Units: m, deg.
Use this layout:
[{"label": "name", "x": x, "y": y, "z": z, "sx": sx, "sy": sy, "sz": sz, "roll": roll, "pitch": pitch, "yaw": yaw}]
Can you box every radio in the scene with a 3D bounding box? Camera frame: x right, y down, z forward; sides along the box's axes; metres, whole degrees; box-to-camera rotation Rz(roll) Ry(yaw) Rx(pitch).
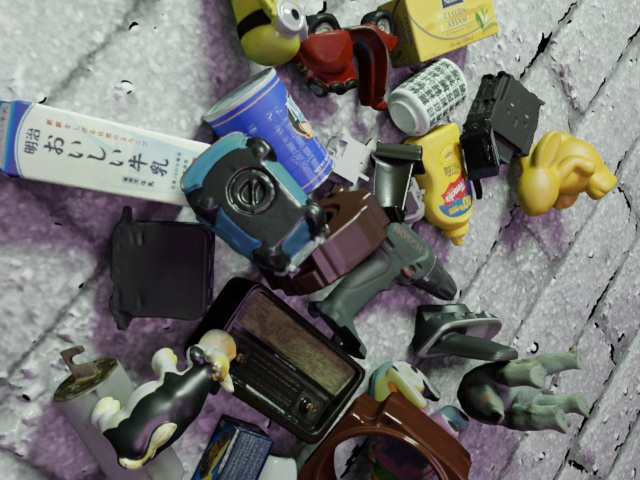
[{"label": "radio", "x": -0.057, "y": 0.164, "z": 0.718, "sx": 0.229, "sy": 0.073, "sz": 0.131, "roll": 43, "pitch": 74, "yaw": -26}]

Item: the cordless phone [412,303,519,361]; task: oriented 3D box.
[{"label": "cordless phone", "x": 0.248, "y": 0.153, "z": 0.833, "sx": 0.146, "sy": 0.184, "sz": 0.088, "roll": 2, "pitch": 90, "yaw": -30}]

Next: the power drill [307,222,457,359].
[{"label": "power drill", "x": 0.094, "y": 0.073, "z": 0.794, "sx": 0.207, "sy": 0.086, "sz": 0.231, "roll": -47, "pitch": 114, "yaw": -14}]

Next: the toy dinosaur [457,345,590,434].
[{"label": "toy dinosaur", "x": 0.289, "y": 0.238, "z": 0.834, "sx": 0.404, "sy": 0.192, "sz": 0.131, "roll": 14, "pitch": 61, "yaw": -44}]

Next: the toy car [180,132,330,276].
[{"label": "toy car", "x": -0.069, "y": -0.034, "z": 0.600, "sx": 0.161, "sy": 0.103, "sz": 0.109, "roll": 42, "pitch": 79, "yaw": 1}]

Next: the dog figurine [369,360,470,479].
[{"label": "dog figurine", "x": 0.108, "y": 0.317, "z": 0.816, "sx": 0.219, "sy": 0.192, "sz": 0.108, "roll": -52, "pitch": 160, "yaw": 10}]

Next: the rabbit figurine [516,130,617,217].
[{"label": "rabbit figurine", "x": 0.408, "y": -0.112, "z": 0.934, "sx": 0.173, "sy": 0.122, "sz": 0.162, "roll": -33, "pitch": 106, "yaw": -23}]

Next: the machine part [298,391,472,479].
[{"label": "machine part", "x": 0.088, "y": 0.327, "z": 0.722, "sx": 0.201, "sy": 0.087, "sz": 0.201, "roll": 39, "pitch": 105, "yaw": 13}]

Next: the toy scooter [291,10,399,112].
[{"label": "toy scooter", "x": 0.041, "y": -0.237, "z": 0.732, "sx": 0.184, "sy": 0.075, "sz": 0.135, "roll": -19, "pitch": 104, "yaw": -32}]

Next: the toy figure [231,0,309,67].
[{"label": "toy figure", "x": -0.073, "y": -0.297, "z": 0.642, "sx": 0.082, "sy": 0.089, "sz": 0.180, "roll": -20, "pitch": 82, "yaw": -39}]

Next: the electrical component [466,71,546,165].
[{"label": "electrical component", "x": 0.308, "y": -0.197, "z": 0.902, "sx": 0.115, "sy": 0.058, "sz": 0.134, "roll": 22, "pitch": 84, "yaw": -28}]

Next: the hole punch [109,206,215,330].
[{"label": "hole punch", "x": -0.180, "y": 0.031, "z": 0.635, "sx": 0.116, "sy": 0.092, "sz": 0.142, "roll": 4, "pitch": 97, "yaw": 2}]

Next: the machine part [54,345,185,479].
[{"label": "machine part", "x": -0.230, "y": 0.224, "z": 0.623, "sx": 0.079, "sy": 0.079, "sz": 0.243, "roll": -33, "pitch": 111, "yaw": -23}]

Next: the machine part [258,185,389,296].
[{"label": "machine part", "x": -0.001, "y": -0.002, "z": 0.680, "sx": 0.179, "sy": 0.179, "sz": 0.056, "roll": -40, "pitch": 112, "yaw": -21}]

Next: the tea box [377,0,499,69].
[{"label": "tea box", "x": 0.180, "y": -0.329, "z": 0.805, "sx": 0.170, "sy": 0.068, "sz": 0.098, "roll": -29, "pitch": 110, "yaw": -24}]

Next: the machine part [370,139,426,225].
[{"label": "machine part", "x": 0.104, "y": -0.084, "z": 0.755, "sx": 0.084, "sy": 0.039, "sz": 0.139, "roll": 14, "pitch": 60, "yaw": 4}]

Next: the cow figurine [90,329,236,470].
[{"label": "cow figurine", "x": -0.149, "y": 0.161, "z": 0.569, "sx": 0.167, "sy": 0.098, "sz": 0.068, "roll": -40, "pitch": 114, "yaw": -23}]

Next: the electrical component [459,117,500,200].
[{"label": "electrical component", "x": 0.254, "y": -0.123, "z": 0.840, "sx": 0.119, "sy": 0.048, "sz": 0.075, "roll": 68, "pitch": 28, "yaw": -20}]

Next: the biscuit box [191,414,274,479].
[{"label": "biscuit box", "x": -0.137, "y": 0.337, "z": 0.699, "sx": 0.062, "sy": 0.059, "sz": 0.202, "roll": 31, "pitch": 79, "yaw": -30}]

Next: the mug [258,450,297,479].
[{"label": "mug", "x": -0.061, "y": 0.348, "z": 0.735, "sx": 0.109, "sy": 0.081, "sz": 0.107, "roll": 18, "pitch": 78, "yaw": -32}]
